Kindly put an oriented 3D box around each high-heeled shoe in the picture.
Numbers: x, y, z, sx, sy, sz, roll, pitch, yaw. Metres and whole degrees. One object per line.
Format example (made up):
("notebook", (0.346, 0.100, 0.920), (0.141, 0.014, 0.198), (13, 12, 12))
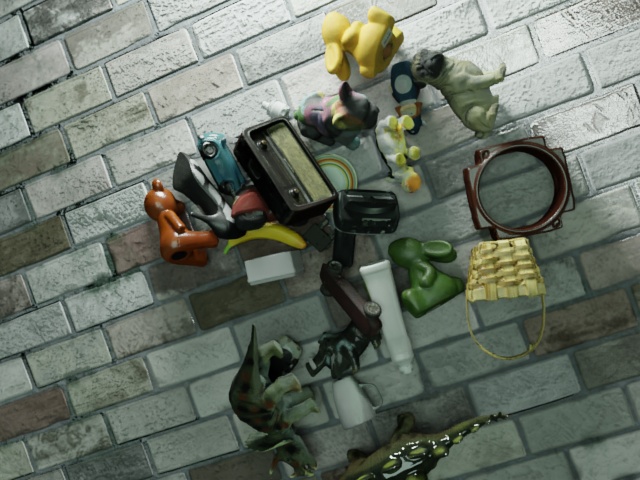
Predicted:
("high-heeled shoe", (-0.251, -0.106, 1.234), (0.086, 0.145, 0.249), (-45, 47, 29))

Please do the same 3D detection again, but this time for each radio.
("radio", (-0.078, -0.148, 1.156), (0.229, 0.131, 0.073), (56, 143, 13))

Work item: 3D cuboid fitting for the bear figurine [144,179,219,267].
("bear figurine", (-0.332, -0.041, 1.246), (0.120, 0.132, 0.196), (-53, 49, 40))

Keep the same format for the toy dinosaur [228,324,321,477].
("toy dinosaur", (-0.121, 0.345, 1.150), (0.192, 0.131, 0.404), (-33, 120, -5))

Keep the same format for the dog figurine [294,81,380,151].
("dog figurine", (0.028, -0.263, 1.114), (0.192, 0.219, 0.108), (15, 91, 7))

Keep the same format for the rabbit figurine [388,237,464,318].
("rabbit figurine", (0.219, 0.060, 1.153), (0.159, 0.121, 0.170), (-33, 73, 10))

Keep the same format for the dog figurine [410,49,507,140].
("dog figurine", (0.280, -0.305, 1.129), (0.191, 0.121, 0.172), (9, 104, 14))

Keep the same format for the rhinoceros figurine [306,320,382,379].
("rhinoceros figurine", (0.052, 0.244, 1.205), (0.190, 0.073, 0.112), (-43, 87, 8))

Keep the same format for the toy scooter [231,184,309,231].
("toy scooter", (-0.116, -0.093, 1.198), (0.184, 0.075, 0.135), (-5, 75, -27))

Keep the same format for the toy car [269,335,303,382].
("toy car", (-0.121, 0.310, 1.246), (0.073, 0.056, 0.201), (39, 99, -2))

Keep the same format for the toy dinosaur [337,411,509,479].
("toy dinosaur", (0.181, 0.462, 1.134), (0.471, 0.198, 0.105), (-37, 90, 10))

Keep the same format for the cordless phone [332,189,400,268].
("cordless phone", (0.098, -0.017, 1.191), (0.147, 0.089, 0.184), (2, 112, -10))

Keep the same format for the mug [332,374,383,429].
("mug", (0.079, 0.354, 1.204), (0.109, 0.080, 0.107), (-29, 79, 14))

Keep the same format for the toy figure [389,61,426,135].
("toy figure", (0.189, -0.306, 1.169), (0.064, 0.058, 0.154), (-8, 94, 48))

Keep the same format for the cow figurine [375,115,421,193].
("cow figurine", (0.164, -0.181, 1.165), (0.068, 0.098, 0.167), (-16, 97, -26))

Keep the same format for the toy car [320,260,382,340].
("toy car", (0.066, 0.126, 1.166), (0.202, 0.053, 0.089), (49, 144, 35))

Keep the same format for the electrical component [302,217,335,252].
("electrical component", (-0.003, -0.004, 1.228), (0.063, 0.021, 0.094), (45, 98, 4))

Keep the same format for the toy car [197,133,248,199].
("toy car", (-0.206, -0.179, 1.214), (0.103, 0.109, 0.161), (-30, 97, -8))

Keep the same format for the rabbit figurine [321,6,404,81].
("rabbit figurine", (0.074, -0.426, 1.167), (0.173, 0.122, 0.162), (33, 107, 20))

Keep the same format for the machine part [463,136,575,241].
("machine part", (0.414, -0.106, 1.127), (0.202, 0.087, 0.201), (-12, 90, 8))
